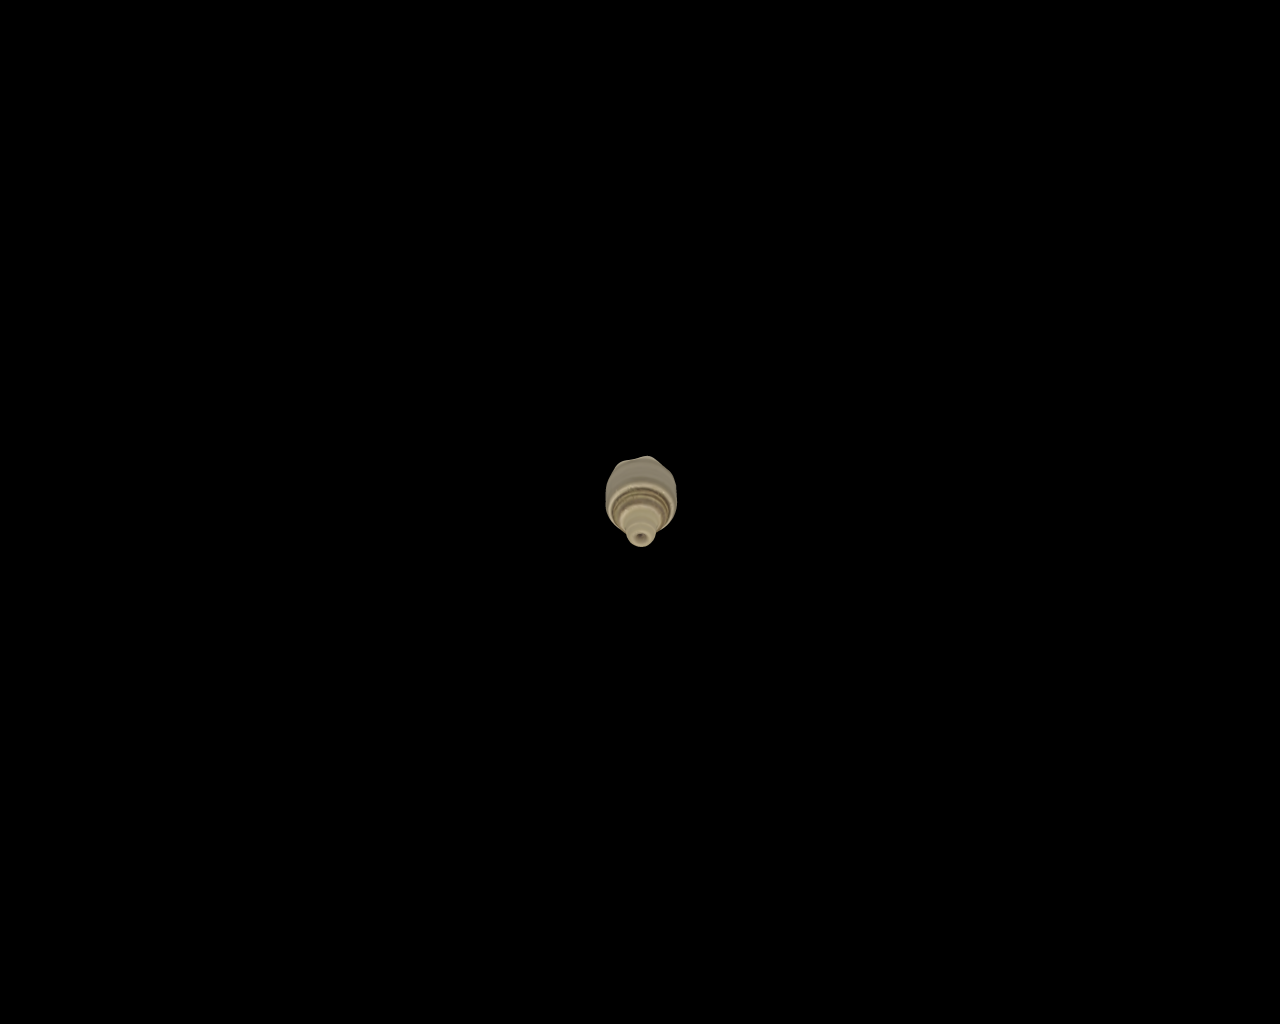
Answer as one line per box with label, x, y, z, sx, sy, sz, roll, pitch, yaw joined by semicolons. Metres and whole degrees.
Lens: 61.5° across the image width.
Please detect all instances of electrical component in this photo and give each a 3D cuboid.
electrical component;0.001;-0.003;0.650;0.043;0.043;0.062;0;37;0
